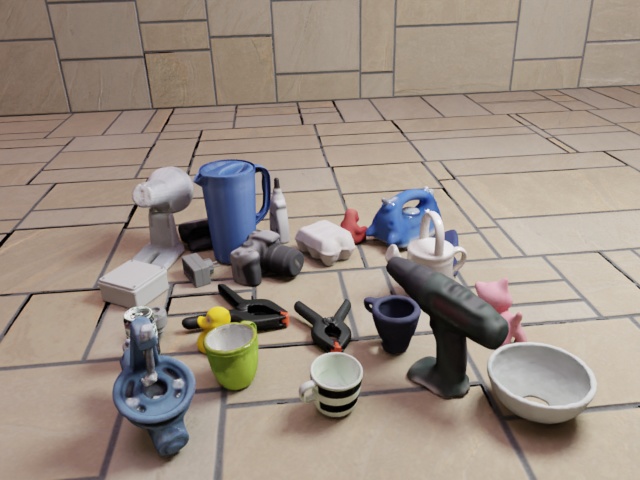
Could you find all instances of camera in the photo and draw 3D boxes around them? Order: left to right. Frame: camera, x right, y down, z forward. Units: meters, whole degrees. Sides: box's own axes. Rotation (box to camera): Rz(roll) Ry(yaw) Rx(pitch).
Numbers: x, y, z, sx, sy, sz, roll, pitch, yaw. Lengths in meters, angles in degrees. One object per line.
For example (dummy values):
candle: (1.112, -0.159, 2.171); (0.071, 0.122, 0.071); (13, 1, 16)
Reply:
camera: (-0.118, 0.039, 1.338); (0.136, 0.101, 0.143); (14, 31, 29)

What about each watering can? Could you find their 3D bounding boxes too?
watering can: (0.229, 0.034, 1.224); (0.173, 0.194, 0.100); (-17, 30, -28)

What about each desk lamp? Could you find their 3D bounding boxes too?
desk lamp: (-0.397, -0.061, 1.430); (0.117, 0.214, 0.203); (3, 27, 10)

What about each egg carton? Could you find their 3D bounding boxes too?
egg carton: (0.013, 0.005, 1.435); (0.107, 0.069, 0.149); (-21, 32, -34)

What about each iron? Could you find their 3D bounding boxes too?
iron: (0.240, -0.075, 1.503); (0.259, 0.141, 0.118); (-23, 33, -36)

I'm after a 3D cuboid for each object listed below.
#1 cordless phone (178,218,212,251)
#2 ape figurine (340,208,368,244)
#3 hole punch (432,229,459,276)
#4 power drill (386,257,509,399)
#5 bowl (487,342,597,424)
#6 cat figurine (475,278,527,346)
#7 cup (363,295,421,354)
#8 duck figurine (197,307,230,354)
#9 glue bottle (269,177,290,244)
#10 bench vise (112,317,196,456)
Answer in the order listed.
cordless phone: (-0.297, -0.074, 1.483); (0.148, 0.185, 0.094); (-13, 28, -21)
ape figurine: (0.084, -0.039, 1.494); (0.076, 0.092, 0.077); (-22, 33, -36)
hole punch: (0.275, 0.028, 1.349); (0.101, 0.091, 0.108); (2, 27, 8)
power drill: (0.201, 0.152, 0.970); (0.228, 0.208, 0.076); (22, 35, 39)
bowl: (0.354, 0.243, 0.929); (0.167, 0.075, 0.167); (-1, 26, 1)
cat figurine: (0.349, 0.132, 1.104); (0.067, 0.118, 0.127); (-9, 27, -14)
cup: (0.131, 0.161, 1.083); (0.117, 0.095, 0.092); (18, 33, 35)
duck figurine: (-0.187, 0.169, 1.097); (0.104, 0.086, 0.077); (0, 26, 3)
glue bottle: (-0.108, -0.081, 1.499); (0.037, 0.173, 0.078); (-13, 29, -22)
bench vise: (-0.280, 0.201, 0.886); (0.206, 0.220, 0.122); (19, 33, 36)
